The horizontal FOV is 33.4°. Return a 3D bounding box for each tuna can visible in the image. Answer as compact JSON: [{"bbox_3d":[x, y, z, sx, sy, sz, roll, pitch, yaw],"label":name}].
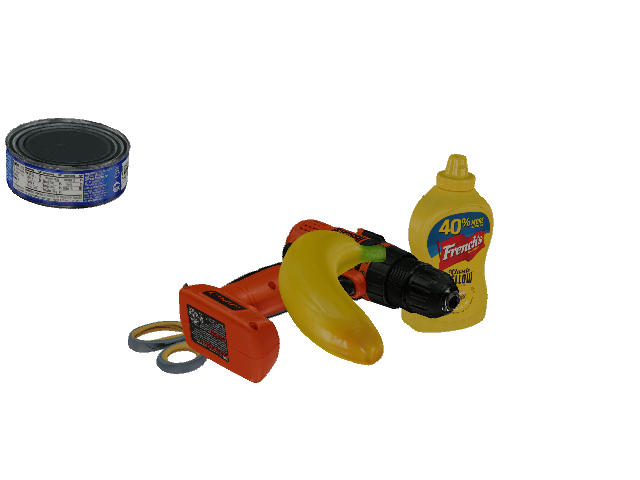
[{"bbox_3d":[-0.179,-0.055,0.756,0.086,0.034,0.086,7,27,-4],"label":"tuna can"}]

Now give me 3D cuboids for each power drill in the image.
[{"bbox_3d":[-0.006,0.048,0.872,0.187,0.057,0.185,-24,30,-38],"label":"power drill"}]

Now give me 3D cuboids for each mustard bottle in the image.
[{"bbox_3d":[0.140,0.001,1.153,0.096,0.192,0.058,-6,21,-23],"label":"mustard bottle"}]

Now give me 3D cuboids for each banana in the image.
[{"bbox_3d":[0.007,0.027,0.678,0.069,0.037,0.197,0,19,4],"label":"banana"}]

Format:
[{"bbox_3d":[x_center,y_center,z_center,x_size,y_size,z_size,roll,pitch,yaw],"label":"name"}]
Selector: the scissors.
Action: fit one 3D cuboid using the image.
[{"bbox_3d":[-0.104,0.104,1.149,0.201,0.016,0.096,-6,30,-22],"label":"scissors"}]
